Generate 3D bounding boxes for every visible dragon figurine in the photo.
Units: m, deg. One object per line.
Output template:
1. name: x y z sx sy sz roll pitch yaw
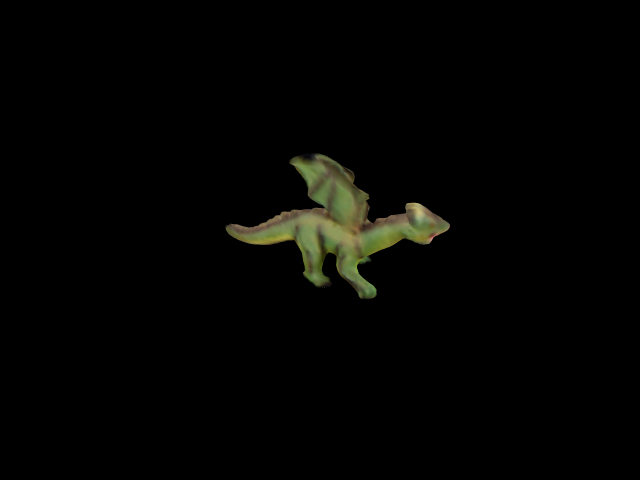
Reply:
1. dragon figurine: 0.003 -0.043 0.850 0.411 0.237 0.125 15 41 17
